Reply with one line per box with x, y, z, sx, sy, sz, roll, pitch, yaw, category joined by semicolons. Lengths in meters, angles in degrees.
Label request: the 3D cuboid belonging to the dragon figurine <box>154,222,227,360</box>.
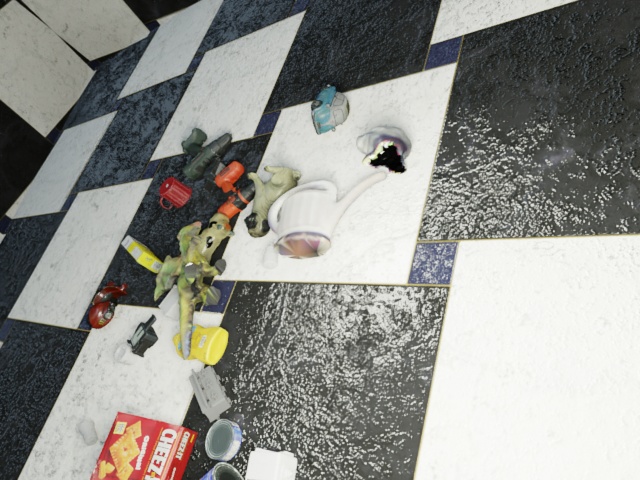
-0.392;0.126;1.457;0.241;0.121;0.418;-13;58;45;dragon figurine

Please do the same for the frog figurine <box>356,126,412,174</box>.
0.160;-0.253;1.327;0.137;0.120;0.163;-6;39;-2;frog figurine

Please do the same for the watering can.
0.004;-0.067;1.327;0.346;0.102;0.229;-11;54;28;watering can
